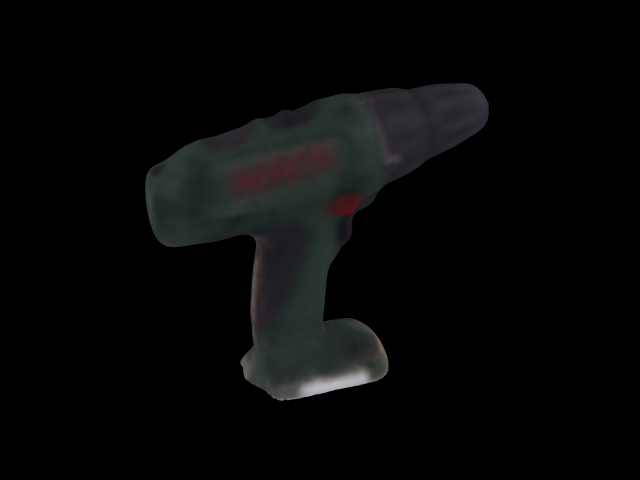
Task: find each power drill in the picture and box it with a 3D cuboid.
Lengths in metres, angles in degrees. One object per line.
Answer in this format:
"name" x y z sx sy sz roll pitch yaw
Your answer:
"power drill" 0.004 0.001 0.400 0.230 0.208 0.075 -8 28 -16
